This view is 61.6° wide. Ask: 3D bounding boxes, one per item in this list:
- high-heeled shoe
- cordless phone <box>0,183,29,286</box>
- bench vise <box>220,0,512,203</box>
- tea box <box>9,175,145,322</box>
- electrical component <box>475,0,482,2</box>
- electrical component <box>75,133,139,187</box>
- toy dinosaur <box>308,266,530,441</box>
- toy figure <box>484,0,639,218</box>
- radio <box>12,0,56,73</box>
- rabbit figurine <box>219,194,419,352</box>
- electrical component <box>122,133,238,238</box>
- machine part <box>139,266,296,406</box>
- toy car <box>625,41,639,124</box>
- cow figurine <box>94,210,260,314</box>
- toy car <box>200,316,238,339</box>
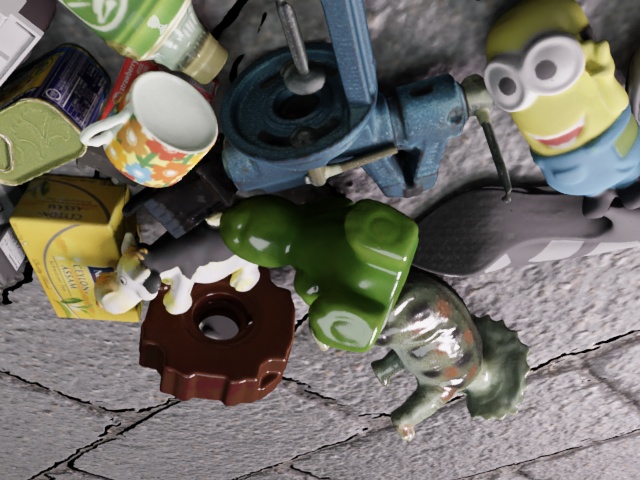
[{"bbox_3d":[0.214,-0.009,0.558,0.249,0.086,0.145,-10,172,39],"label":"high-heeled shoe"},{"bbox_3d":[-0.390,-0.033,0.540,0.184,0.089,0.146,10,140,8],"label":"cordless phone"},{"bbox_3d":[0.017,-0.113,0.385,0.224,0.129,0.240,-4,148,13],"label":"bench vise"},{"bbox_3d":[-0.249,0.015,0.581,0.098,0.068,0.169,4,138,-1],"label":"tea box"},{"bbox_3d":[0.148,-0.197,0.341,0.102,0.045,0.078,-10,136,12],"label":"electrical component"},{"bbox_3d":[-0.190,-0.074,0.488,0.063,0.021,0.094,26,160,-27],"label":"electrical component"},{"bbox_3d":[0.118,0.105,0.643,0.192,0.131,0.404,-33,122,12],"label":"toy dinosaur"},{"bbox_3d":[0.187,-0.097,0.408,0.082,0.089,0.180,-33,121,26],"label":"toy figure"},{"bbox_3d":[-0.315,-0.148,0.396,0.230,0.073,0.131,-24,133,28],"label":"radio"},{"bbox_3d":[-0.001,-0.001,0.489,0.170,0.159,0.121,22,106,12],"label":"rabbit figurine"},{"bbox_3d":[-0.128,-0.042,0.501,0.119,0.075,0.047,-29,116,25],"label":"electrical component"},{"bbox_3d":[-0.110,0.093,0.592,0.179,0.179,0.056,10,136,-9],"label":"machine part"},{"bbox_3d":[0.283,-0.122,0.394,0.103,0.109,0.161,14,156,25],"label":"toy car"},{"bbox_3d":[-0.139,0.018,0.536,0.167,0.068,0.098,-16,142,-32],"label":"cow figurine"},{"bbox_3d":[-0.120,0.136,0.708,0.056,0.073,0.201,-17,135,20],"label":"toy car"}]
